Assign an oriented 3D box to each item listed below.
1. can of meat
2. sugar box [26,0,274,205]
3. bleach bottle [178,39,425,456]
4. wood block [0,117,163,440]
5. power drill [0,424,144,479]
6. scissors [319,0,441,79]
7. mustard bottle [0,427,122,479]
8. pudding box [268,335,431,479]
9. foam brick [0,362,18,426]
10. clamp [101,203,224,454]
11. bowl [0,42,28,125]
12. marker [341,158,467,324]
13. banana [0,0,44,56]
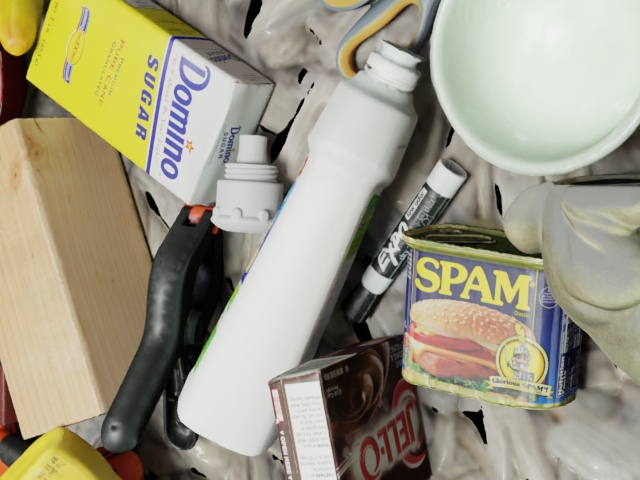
[{"bbox_3d":[0.094,0.040,0.584,0.102,0.057,0.084,10,104,35],"label":"can of meat"},{"bbox_3d":[-0.120,-0.108,0.726,0.176,0.048,0.093,37,116,28],"label":"sugar box"},{"bbox_3d":[-0.004,0.001,0.635,0.068,0.102,0.251,26,106,1],"label":"bleach bottle"},{"bbox_3d":[-0.181,0.025,0.760,0.090,0.090,0.206,-22,83,36],"label":"wood block"},{"bbox_3d":[-0.213,0.225,0.832,0.188,0.057,0.184,17,107,31],"label":"power drill"},{"bbox_3d":[0.067,-0.173,0.599,0.202,0.016,0.096,-47,71,31],"label":"scissors"},{"bbox_3d":[-0.134,0.216,0.729,0.191,0.058,0.096,41,104,-16],"label":"mustard bottle"},{"bbox_3d":[0.020,0.109,0.612,0.039,0.113,0.090,-11,90,32],"label":"pudding box"},{"bbox_3d":[-0.254,0.110,0.847,0.078,0.052,0.051,7,100,36],"label":"foam brick"},{"bbox_3d":[-0.097,0.060,0.689,0.039,0.120,0.171,7,91,10],"label":"clamp"},{"bbox_3d":[-0.279,-0.126,0.832,0.162,0.055,0.162,5,99,35],"label":"bowl"},{"bbox_3d":[0.047,0.004,0.636,0.020,0.020,0.121,45,119,23],"label":"marker"},{"bbox_3d":[-0.238,-0.217,0.782,0.037,0.069,0.198,-27,79,23],"label":"banana"}]
